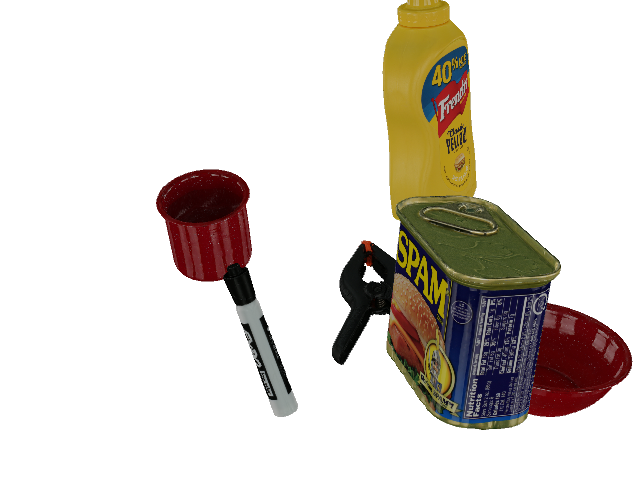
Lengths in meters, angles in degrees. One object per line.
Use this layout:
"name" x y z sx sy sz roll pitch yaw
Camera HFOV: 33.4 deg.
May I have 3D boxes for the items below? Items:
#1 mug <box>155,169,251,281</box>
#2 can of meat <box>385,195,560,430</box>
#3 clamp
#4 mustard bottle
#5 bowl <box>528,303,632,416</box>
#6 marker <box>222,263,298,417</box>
"mug" -0.122 -0.017 1.086 0.117 0.081 0.093 27 49 33
"can of meat" 0.072 0.034 0.537 0.057 0.084 0.102 -3 24 -16
"clamp" 0.074 0.069 1.192 0.120 0.171 0.039 5 -43 -2
"mustard bottle" 0.088 -0.117 0.868 0.058 0.191 0.096 12 31 35
"bowl" 0.211 0.120 1.020 0.162 0.055 0.162 4 27 -2
"marker" -0.043 0.072 0.766 0.020 0.121 0.020 -16 20 6
